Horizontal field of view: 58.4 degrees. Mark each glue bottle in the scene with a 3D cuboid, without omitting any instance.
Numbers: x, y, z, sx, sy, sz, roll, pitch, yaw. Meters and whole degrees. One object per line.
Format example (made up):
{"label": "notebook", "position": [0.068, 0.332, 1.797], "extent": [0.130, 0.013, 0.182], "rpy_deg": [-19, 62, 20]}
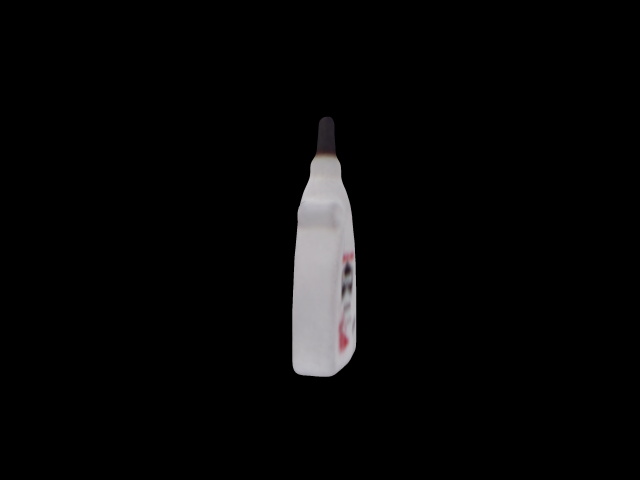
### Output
{"label": "glue bottle", "position": [0.004, 0.001, 0.400], "extent": [0.037, 0.173, 0.078], "rpy_deg": [1, 4, 12]}
